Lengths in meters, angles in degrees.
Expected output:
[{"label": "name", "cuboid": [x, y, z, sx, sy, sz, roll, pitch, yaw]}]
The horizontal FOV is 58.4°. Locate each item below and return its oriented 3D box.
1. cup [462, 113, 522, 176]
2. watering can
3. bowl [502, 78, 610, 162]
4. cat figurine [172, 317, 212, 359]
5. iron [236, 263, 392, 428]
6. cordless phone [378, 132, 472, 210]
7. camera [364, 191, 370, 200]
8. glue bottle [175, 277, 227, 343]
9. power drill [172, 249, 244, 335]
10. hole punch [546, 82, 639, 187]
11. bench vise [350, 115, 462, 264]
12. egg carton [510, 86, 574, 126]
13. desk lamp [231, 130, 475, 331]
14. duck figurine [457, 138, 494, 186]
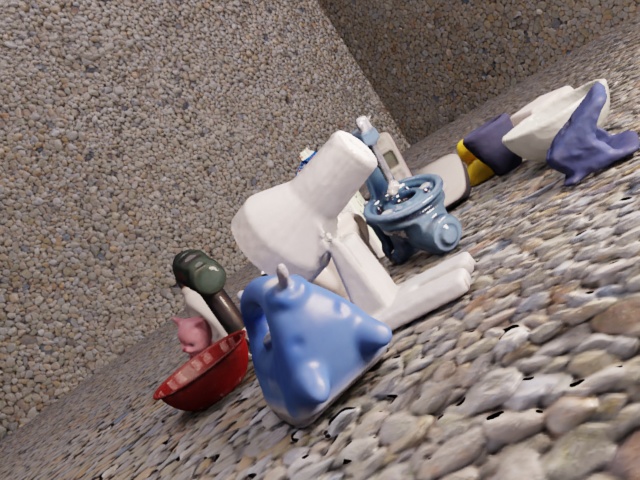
[{"label": "cup", "cuboid": [0.316, -0.165, 1.036, 0.091, 0.095, 0.118, -34, 6, 2]}, {"label": "watering can", "cuboid": [0.009, 0.002, 0.849, 0.100, 0.194, 0.173, -31, 7, 26]}, {"label": "bowl", "cuboid": [0.366, -0.167, 0.865, 0.167, 0.075, 0.167, -33, 6, 4]}, {"label": "cat figurine", "cuboid": [-0.229, 0.184, 1.054, 0.067, 0.118, 0.127, -36, 6, -24]}, {"label": "iron", "cuboid": [-0.039, 0.096, 0.599, 0.119, 0.141, 0.257, -37, 6, -25]}, {"label": "cordless phone", "cuboid": [0.180, -0.131, 1.052, 0.147, 0.185, 0.094, -30, 7, 30]}, {"label": "camera", "cuboid": [0.118, -0.052, 1.173, 0.143, 0.101, 0.137, -30, 7, 31]}, {"label": "glue bottle", "cuboid": [-0.248, 0.147, 1.192, 0.078, 0.173, 0.037, -29, 7, 36]}, {"label": "power drill", "cuboid": [-0.184, 0.105, 1.002, 0.076, 0.208, 0.229, -36, 6, -19]}, {"label": "hole punch", "cuboid": [0.326, -0.131, 0.711, 0.101, 0.091, 0.109, -30, 7, 31]}, {"label": "bench vise", "cuboid": [0.089, -0.066, 0.839, 0.122, 0.220, 0.207, -38, 7, -33]}, {"label": "egg carton", "cuboid": [0.434, -0.237, 1.097, 0.107, 0.069, 0.150, -34, 6, -5]}, {"label": "desk lamp", "cuboid": [0.031, 0.000, 0.647, 0.203, 0.213, 0.118, -31, 6, 23]}, {"label": "duck figurine", "cuboid": [0.299, -0.158, 1.115, 0.077, 0.086, 0.105, -32, 6, 18]}]
